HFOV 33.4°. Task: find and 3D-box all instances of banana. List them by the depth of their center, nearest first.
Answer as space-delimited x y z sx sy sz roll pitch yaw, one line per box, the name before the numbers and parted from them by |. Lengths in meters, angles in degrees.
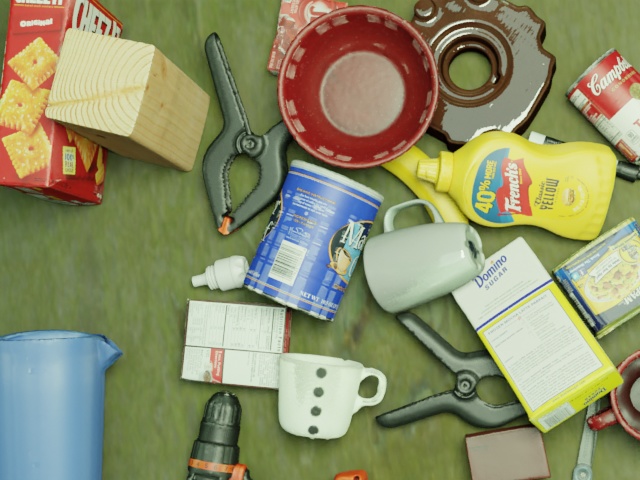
banana | 0.099 -0.055 1.118 0.069 0.037 0.198 -35 80 4

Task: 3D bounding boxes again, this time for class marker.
marker | 0.274 -0.085 1.101 0.121 0.020 0.020 19 88 11

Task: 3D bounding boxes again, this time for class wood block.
wood block | -0.189 -0.136 1.089 0.091 0.206 0.090 14 87 10

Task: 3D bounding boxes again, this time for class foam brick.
foam brick | 0.187 0.216 1.070 0.078 0.051 0.053 -10 82 9

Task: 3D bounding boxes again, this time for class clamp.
clamp | 0.141 0.156 1.091 0.171 0.039 0.120 20 97 12
clamp | -0.061 -0.105 1.138 0.164 0.036 0.210 12 96 10

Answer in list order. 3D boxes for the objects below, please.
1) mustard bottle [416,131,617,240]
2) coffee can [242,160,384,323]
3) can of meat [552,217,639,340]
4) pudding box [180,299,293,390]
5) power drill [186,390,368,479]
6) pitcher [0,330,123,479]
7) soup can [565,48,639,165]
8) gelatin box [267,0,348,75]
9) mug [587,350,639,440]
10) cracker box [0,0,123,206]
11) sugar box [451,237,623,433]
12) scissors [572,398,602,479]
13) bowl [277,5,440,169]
mustard bottle | 0.192 -0.059 1.069 0.191 0.058 0.096 8 114 -1
coffee can | -0.007 0.001 1.097 0.103 0.102 0.140 22 88 11
can of meat | 0.296 0.038 1.067 0.102 0.057 0.084 -34 78 4
pudding box | -0.088 0.110 1.133 0.113 0.039 0.090 4 83 7
power drill | -0.048 0.259 1.104 0.188 0.057 0.184 8 83 12
pitcher | -0.298 0.216 1.115 0.149 0.144 0.243 -4 86 45
soup can | 0.307 -0.134 1.076 0.068 0.068 0.102 -42 80 3
gelatin box | -0.012 -0.218 1.156 0.073 0.030 0.089 12 88 10
mug | 0.314 0.156 1.038 0.117 0.081 0.093 -29 80 4
cracker box | -0.272 -0.151 1.126 0.072 0.164 0.214 5 86 8
sugar box | 0.207 0.090 1.043 0.093 0.048 0.176 -34 49 9
scissors | 0.245 0.245 1.075 0.096 0.016 0.202 -6 82 10
bowl | 0.040 -0.151 1.075 0.162 0.055 0.162 0 91 9
